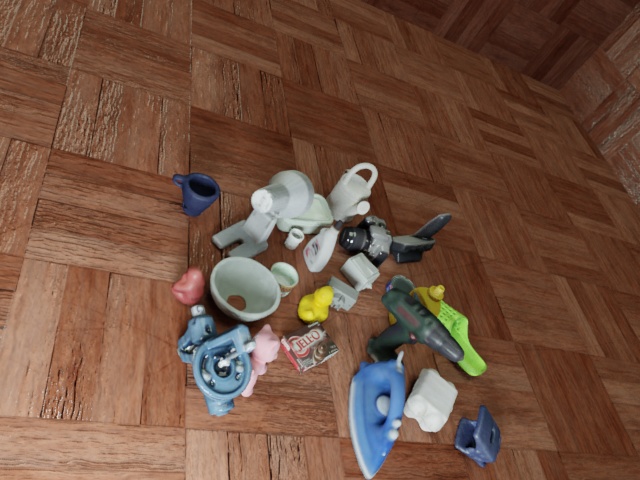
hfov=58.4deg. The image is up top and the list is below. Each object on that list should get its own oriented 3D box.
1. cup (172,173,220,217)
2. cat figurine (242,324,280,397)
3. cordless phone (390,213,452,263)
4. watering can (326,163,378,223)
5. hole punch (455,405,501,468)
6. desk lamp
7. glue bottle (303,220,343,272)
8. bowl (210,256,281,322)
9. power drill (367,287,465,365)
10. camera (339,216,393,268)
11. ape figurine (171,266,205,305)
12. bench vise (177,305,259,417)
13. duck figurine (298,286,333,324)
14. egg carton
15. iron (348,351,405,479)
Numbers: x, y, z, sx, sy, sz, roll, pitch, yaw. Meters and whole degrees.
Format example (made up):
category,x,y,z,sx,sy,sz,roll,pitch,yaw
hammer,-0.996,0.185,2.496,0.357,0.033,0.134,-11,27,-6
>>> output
category,x,y,z,sx,sy,sz,roll,pitch,yaw
cup,-0.315,-0.109,1.406,0.118,0.095,0.091,24,41,-15
cat figurine,-0.126,0.242,1.184,0.067,0.117,0.128,34,40,-2
cordless phone,0.292,-0.021,1.686,0.148,0.185,0.094,-10,57,-41
watering can,0.101,-0.142,1.659,0.101,0.194,0.172,-11,58,-41
hole punch,0.389,0.464,1.359,0.101,0.091,0.109,36,40,0
desk lamp,-0.130,-0.064,1.402,0.118,0.213,0.204,44,40,10
glue bottle,0.013,0.005,1.470,0.037,0.173,0.078,1,51,-35
bowl,-0.178,0.123,1.296,0.168,0.074,0.167,20,42,-19
power drill,0.211,0.236,1.361,0.076,0.208,0.229,-21,65,-45
camera,0.128,-0.012,1.626,0.137,0.100,0.143,16,44,-23
ape figurine,-0.279,0.091,1.241,0.078,0.092,0.076,-6,55,-39
bench vise,-0.201,0.205,1.087,0.207,0.219,0.122,48,41,13
duck figurine,-0.002,0.151,1.386,0.077,0.086,0.105,39,40,4
egg carton,0.264,0.382,1.367,0.107,0.069,0.150,39,40,3
iron,0.142,0.368,1.237,0.119,0.141,0.258,23,42,-15
